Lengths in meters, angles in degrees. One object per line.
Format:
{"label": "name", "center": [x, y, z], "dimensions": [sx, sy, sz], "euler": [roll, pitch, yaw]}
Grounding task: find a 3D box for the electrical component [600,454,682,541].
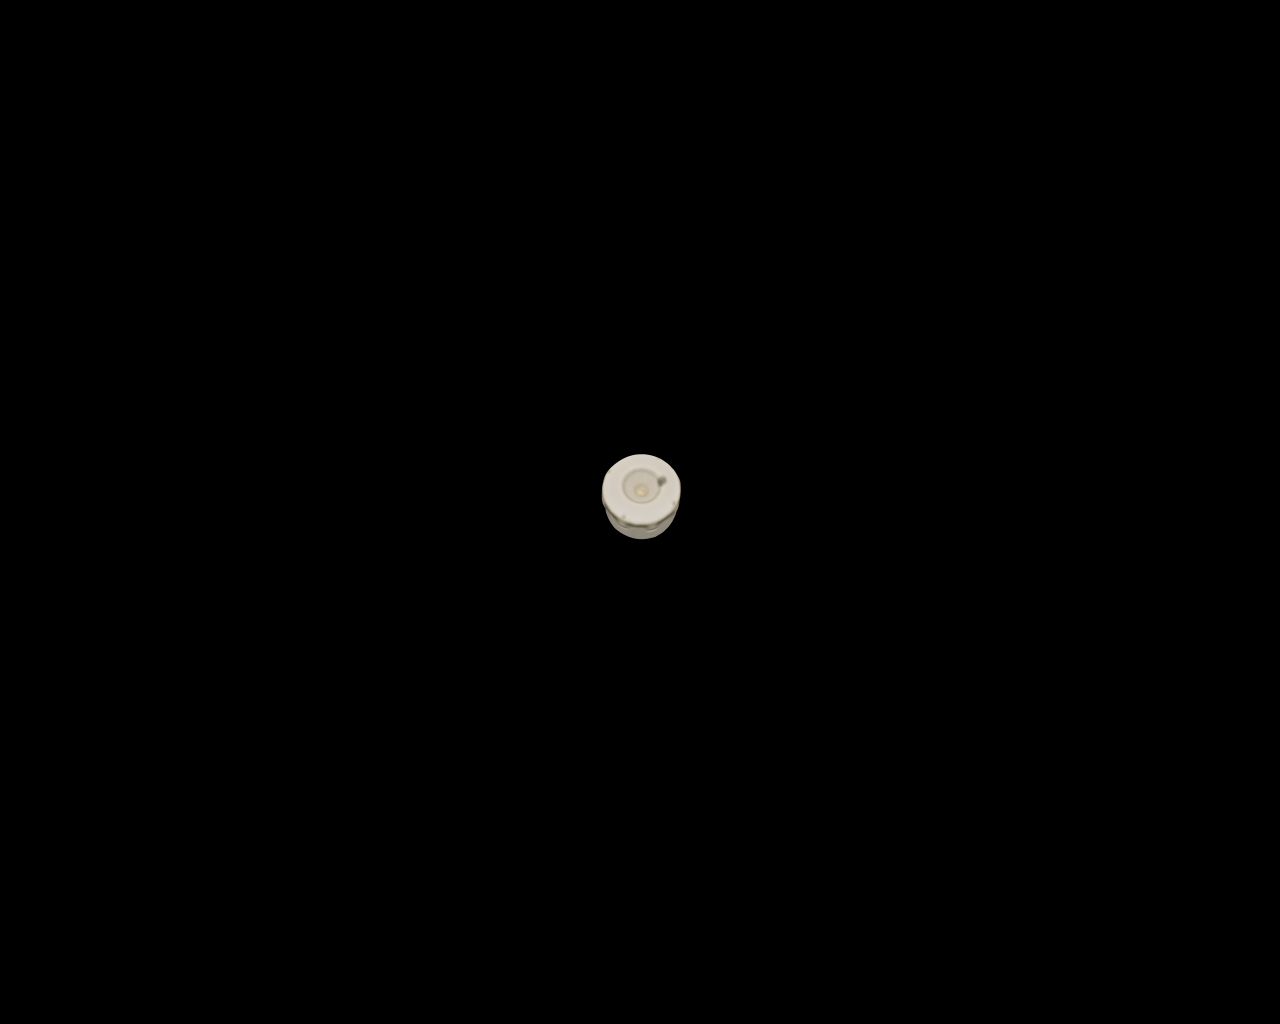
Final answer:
{"label": "electrical component", "center": [0.001, -0.003, 0.650], "dimensions": [0.048, 0.048, 0.062], "euler": [0, -25, 0]}
